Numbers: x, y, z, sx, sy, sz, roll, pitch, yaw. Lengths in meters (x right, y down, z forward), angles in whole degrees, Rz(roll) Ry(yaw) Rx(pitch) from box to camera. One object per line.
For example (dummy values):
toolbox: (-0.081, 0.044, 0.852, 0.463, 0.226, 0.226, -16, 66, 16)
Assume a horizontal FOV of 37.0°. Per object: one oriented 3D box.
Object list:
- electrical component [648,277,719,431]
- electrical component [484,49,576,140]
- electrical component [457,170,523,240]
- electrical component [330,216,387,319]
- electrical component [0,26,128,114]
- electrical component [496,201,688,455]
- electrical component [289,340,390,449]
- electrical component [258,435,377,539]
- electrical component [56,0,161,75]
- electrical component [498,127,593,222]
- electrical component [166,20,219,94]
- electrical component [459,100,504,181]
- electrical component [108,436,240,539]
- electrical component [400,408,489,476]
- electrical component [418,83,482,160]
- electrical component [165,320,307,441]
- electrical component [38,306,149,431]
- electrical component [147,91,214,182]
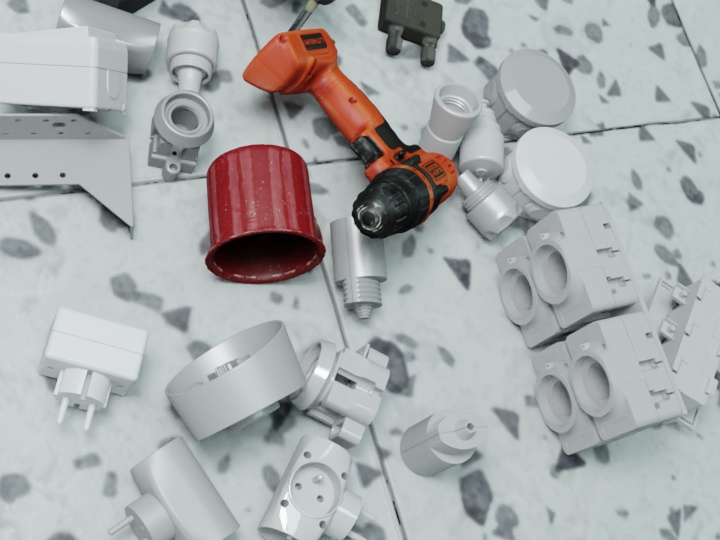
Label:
electrical component: (0.293, 0.070, 0.968, 0.079, 0.063, 0.121, 33, 60, -8)
electrical component: (0.158, -0.163, 1.013, 0.080, 0.051, 0.080, 9, 66, -20)
electrical component: (0.110, -0.061, 0.955, 0.062, 0.043, 0.043, 47, 59, 2)
electrical component: (0.000, 0.000, 0.880, 0.043, 0.043, 0.081, 0, 77, -24)
electrical component: (-0.230, -0.151, 0.809, 0.096, 0.062, 0.061, 4, 97, 10)
electrical component: (0.186, 0.051, 0.905, 0.060, 0.105, 0.186, -10, 73, -27)
electrical component: (-0.018, 0.090, 0.829, 0.057, 0.058, 0.078, 28, 61, -14)
electrical component: (-0.025, 0.175, 0.797, 0.079, 0.044, 0.077, 31, 60, -9)
electrical component: (-0.207, -0.175, 0.863, 0.077, 0.044, 0.079, 16, 64, -17)
electrical component: (0.168, -0.086, 0.986, 0.080, 0.051, 0.080, 9, 66, -20)
electrical component: (-0.140, -0.171, 0.892, 0.043, 0.043, 0.062, 10, 67, -20)
electrical component: (0.111, -0.119, 0.981, 0.040, 0.040, 0.078, 13, 65, -19)
electrical component: (-0.137, 0.169, 0.751, 0.079, 0.043, 0.077, -31, 84, -30)
electrical component: (0.067, 0.131, 0.834, 0.043, 0.081, 0.043, 9, 66, -20)
electrical component: (0.077, -0.127, 0.955, 0.044, 0.065, 0.044, 11, 47, -12)
electrical component: (-0.090, 0.080, 0.780, 0.099, 0.099, 0.064, -26, 87, -30)
electrical component: (-0.194, 0.076, 0.763, 0.066, 0.047, 0.076, 18, 64, -17)
electrical component: (-0.144, -0.112, 0.858, 0.048, 0.055, 0.066, 9, 66, -20)
